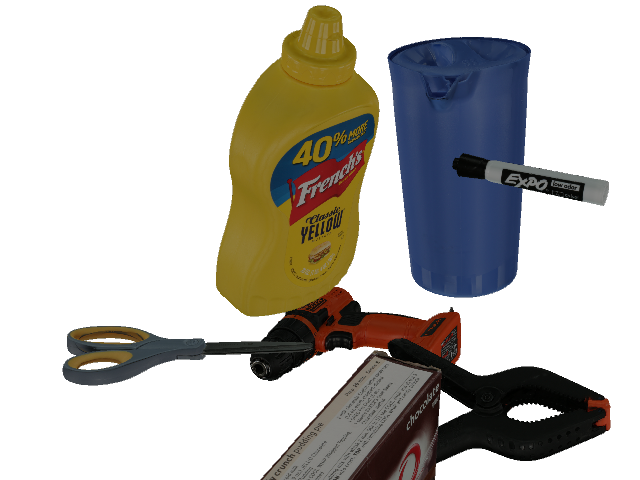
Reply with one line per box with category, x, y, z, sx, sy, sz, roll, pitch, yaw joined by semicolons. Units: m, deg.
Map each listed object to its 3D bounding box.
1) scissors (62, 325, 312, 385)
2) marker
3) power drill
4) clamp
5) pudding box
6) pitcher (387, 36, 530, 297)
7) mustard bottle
scissors;-0.115;0.094;0.847;0.202;0.016;0.096;4;21;14
marker;0.159;-0.048;0.820;0.121;0.020;0.020;14;6;24
power drill;0.040;0.107;1.116;0.188;0.057;0.184;9;25;26
clamp;0.138;0.154;0.916;0.210;0.036;0.164;4;42;21
pudding box;0.012;0.114;0.457;0.039;0.090;0.113;16;35;24
pitcher;0.142;-0.076;1.055;0.149;0.243;0.145;-15;25;-22
mustard bottle;-0.010;-0.048;0.623;0.096;0.192;0.058;-24;50;-34
